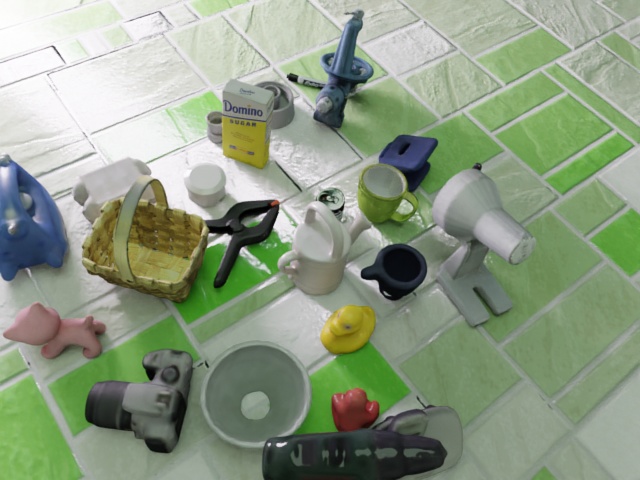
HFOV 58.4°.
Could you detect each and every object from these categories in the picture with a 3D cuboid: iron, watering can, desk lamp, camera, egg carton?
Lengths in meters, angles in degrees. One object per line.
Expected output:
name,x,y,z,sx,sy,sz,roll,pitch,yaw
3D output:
iron,-0.525,-0.066,0.991,0.119,0.141,0.258,-17,60,-17
watering can,0.008,0.002,0.985,0.100,0.194,0.173,34,59,15
desk lamp,0.282,0.010,1.005,0.118,0.213,0.203,-22,62,-20
camera,-0.269,0.230,0.854,0.137,0.101,0.143,8,56,-2
egg carton,-0.378,-0.091,1.070,0.150,0.069,0.107,-29,65,-23

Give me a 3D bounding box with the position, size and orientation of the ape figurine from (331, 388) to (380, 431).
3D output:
ape figurine,0.054,0.258,0.883,0.077,0.092,0.076,30,58,12

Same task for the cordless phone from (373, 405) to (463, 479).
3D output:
cordless phone,0.149,0.282,0.824,0.148,0.185,0.094,-14,59,-16

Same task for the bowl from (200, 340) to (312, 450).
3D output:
bowl,-0.097,0.245,0.882,0.167,0.075,0.167,4,56,-5

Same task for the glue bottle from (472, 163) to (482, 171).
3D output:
glue bottle,0.275,-0.086,1.091,0.037,0.173,0.078,-20,61,-19

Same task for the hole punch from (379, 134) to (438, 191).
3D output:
hole punch,0.178,-0.171,1.184,0.101,0.091,0.109,29,58,12

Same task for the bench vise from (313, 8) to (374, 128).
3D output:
bench vise,0.058,-0.359,1.214,0.121,0.220,0.207,7,56,-3

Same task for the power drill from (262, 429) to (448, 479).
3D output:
power drill,0.036,0.309,0.777,0.229,0.208,0.075,2,56,-6

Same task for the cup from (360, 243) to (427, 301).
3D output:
cup,0.123,0.069,1.016,0.118,0.095,0.091,-9,58,-13

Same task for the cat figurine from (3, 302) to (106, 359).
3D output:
cat figurine,-0.410,0.135,0.888,0.128,0.118,0.067,-3,57,-9

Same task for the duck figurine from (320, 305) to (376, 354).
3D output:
duck figurine,0.052,0.138,0.966,0.105,0.086,0.077,-29,64,-23
